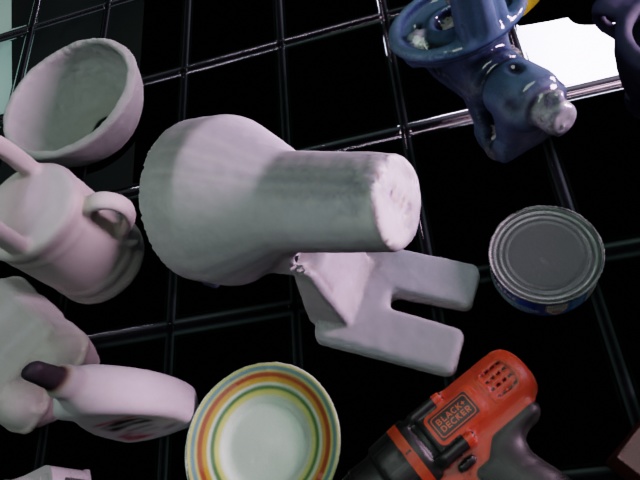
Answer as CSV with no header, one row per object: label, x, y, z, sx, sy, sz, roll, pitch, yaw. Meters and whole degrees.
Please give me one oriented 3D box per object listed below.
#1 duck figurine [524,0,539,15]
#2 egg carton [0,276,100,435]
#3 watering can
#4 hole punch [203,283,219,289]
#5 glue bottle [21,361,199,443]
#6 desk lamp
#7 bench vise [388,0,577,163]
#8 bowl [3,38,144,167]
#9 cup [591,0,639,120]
duck figurine,0.194,-0.291,0.584,0.077,0.086,0.104,12,68,22
egg carton,-0.284,0.105,0.538,0.150,0.069,0.107,29,75,27
watering can,-0.260,-0.017,0.520,0.173,0.194,0.100,-30,59,1
hole punch,-0.099,-0.027,0.536,0.101,0.091,0.108,-25,59,3
glue bottle,-0.162,0.119,0.433,0.078,0.173,0.037,-21,60,6
desk lamp,0.004,0.001,0.419,0.202,0.214,0.118,10,67,22
bench vise,0.139,-0.183,0.468,0.206,0.220,0.121,37,79,29
bowl,-0.267,-0.144,0.657,0.167,0.075,0.167,-7,62,14
cup,0.277,-0.150,0.481,0.117,0.095,0.092,38,80,29
